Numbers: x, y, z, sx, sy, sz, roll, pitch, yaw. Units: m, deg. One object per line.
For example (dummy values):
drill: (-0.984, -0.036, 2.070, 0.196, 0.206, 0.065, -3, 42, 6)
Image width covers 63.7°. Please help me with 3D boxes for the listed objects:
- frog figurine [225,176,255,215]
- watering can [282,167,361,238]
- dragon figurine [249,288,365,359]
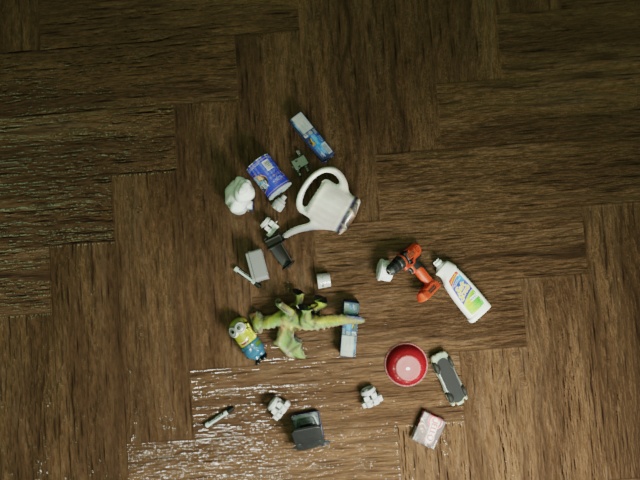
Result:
frog figurine: (-0.293, -0.161, 1.858, 0.123, 0.159, 0.137, 14, 89, 2)
watering can: (0.006, -0.095, 1.886, 0.224, 0.105, 0.345, 30, 102, 2)
dragon figurine: (-0.064, 0.321, 1.864, 0.411, 0.124, 0.239, 18, 111, 7)
